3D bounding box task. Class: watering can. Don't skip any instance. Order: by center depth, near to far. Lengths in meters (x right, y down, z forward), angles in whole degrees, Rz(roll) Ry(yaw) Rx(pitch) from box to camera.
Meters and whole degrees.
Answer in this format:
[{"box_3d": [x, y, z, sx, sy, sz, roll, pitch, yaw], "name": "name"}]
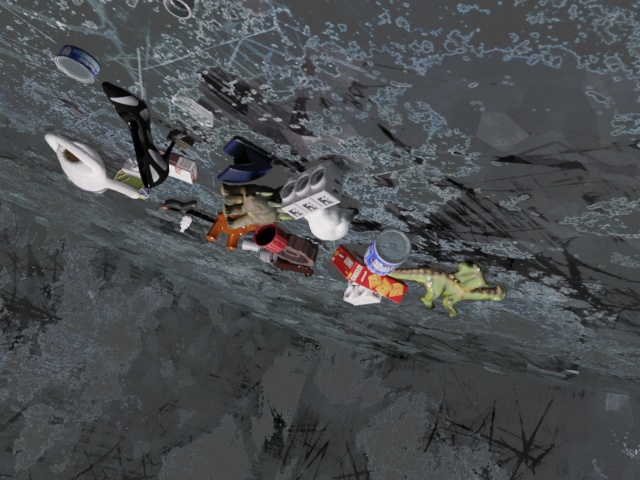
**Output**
[{"box_3d": [-0.704, -0.207, 1.604, 0.347, 0.105, 0.221, 37, 159, -3], "name": "watering can"}]

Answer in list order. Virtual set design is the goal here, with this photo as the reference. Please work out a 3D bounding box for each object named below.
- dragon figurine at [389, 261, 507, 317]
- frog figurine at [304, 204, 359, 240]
[{"box_3d": [0.387, 0.112, 1.552, 0.408, 0.125, 0.238, 23, 143, -18], "name": "dragon figurine"}, {"box_3d": [0.004, -0.067, 1.340, 0.139, 0.122, 0.158, 27, -177, 44], "name": "frog figurine"}]
